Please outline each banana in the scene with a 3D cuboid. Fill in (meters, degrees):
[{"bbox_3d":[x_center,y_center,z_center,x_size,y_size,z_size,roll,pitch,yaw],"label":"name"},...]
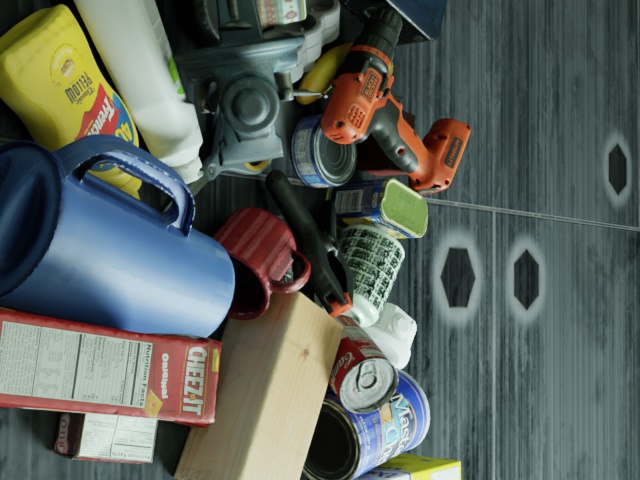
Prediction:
[{"bbox_3d":[0.037,-0.201,1.272,0.197,0.037,0.069,-14,99,-51],"label":"banana"}]

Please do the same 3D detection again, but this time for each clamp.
[{"bbox_3d":[-0.008,0.001,1.157,0.120,0.039,0.171,28,34,-42],"label":"clamp"},{"bbox_3d":[-0.118,-0.266,1.073,0.164,0.036,0.210,-43,124,-51],"label":"clamp"}]

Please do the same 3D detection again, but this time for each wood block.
[{"bbox_3d":[-0.059,0.164,1.094,0.090,0.090,0.206,41,58,-42],"label":"wood block"}]

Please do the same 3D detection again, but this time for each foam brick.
[{"bbox_3d":[0.081,-0.121,1.314,0.052,0.051,0.078,12,79,-51],"label":"foam brick"}]

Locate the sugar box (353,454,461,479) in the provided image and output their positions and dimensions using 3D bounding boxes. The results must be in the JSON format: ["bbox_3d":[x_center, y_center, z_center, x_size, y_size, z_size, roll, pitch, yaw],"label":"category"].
[{"bbox_3d":[0.084,0.288,1.269,0.175,0.094,0.048,7,83,-52],"label":"sugar box"}]

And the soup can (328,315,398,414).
[{"bbox_3d":[0.033,0.133,1.159,0.068,0.102,0.068,-10,118,-20],"label":"soup can"}]

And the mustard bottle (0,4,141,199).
[{"bbox_3d":[-0.211,-0.101,0.935,0.191,0.058,0.096,63,39,-29],"label":"mustard bottle"}]

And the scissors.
[{"bbox_3d":[-0.102,-0.065,1.107,0.096,0.016,0.201,49,53,-39],"label":"scissors"}]

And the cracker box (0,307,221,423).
[{"bbox_3d":[-0.209,0.093,0.815,0.213,0.164,0.072,13,78,-39],"label":"cracker box"}]

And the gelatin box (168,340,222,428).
[{"bbox_3d":[-0.136,0.135,1.045,0.073,0.030,0.089,26,69,-50],"label":"gelatin box"}]

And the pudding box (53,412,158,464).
[{"bbox_3d":[-0.188,0.144,0.971,0.089,0.039,0.113,20,75,-49],"label":"pudding box"}]

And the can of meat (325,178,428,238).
[{"bbox_3d":[0.068,-0.036,1.268,0.102,0.084,0.057,26,68,-48],"label":"can of meat"}]

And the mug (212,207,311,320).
[{"bbox_3d":[-0.065,0.023,1.075,0.081,0.117,0.093,-55,148,-43],"label":"mug"}]

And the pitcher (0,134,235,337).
[{"bbox_3d":[-0.177,0.009,0.910,0.242,0.149,0.145,26,69,-52],"label":"pitcher"}]

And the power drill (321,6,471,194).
[{"bbox_3d":[0.095,-0.156,1.251,0.187,0.057,0.184,37,65,-30],"label":"power drill"}]

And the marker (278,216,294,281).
[{"bbox_3d":[-0.040,0.033,1.180,0.020,0.020,0.121,-23,107,-50],"label":"marker"}]

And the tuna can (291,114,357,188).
[{"bbox_3d":[0.006,-0.103,1.231,0.085,0.034,0.086,3,87,-52],"label":"tuna can"}]

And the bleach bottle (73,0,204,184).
[{"bbox_3d":[-0.164,-0.164,0.975,0.102,0.068,0.251,-88,161,-65],"label":"bleach bottle"}]

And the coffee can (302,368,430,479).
[{"bbox_3d":[0.045,0.210,1.214,0.140,0.103,0.103,-13,99,-51],"label":"coffee can"}]
